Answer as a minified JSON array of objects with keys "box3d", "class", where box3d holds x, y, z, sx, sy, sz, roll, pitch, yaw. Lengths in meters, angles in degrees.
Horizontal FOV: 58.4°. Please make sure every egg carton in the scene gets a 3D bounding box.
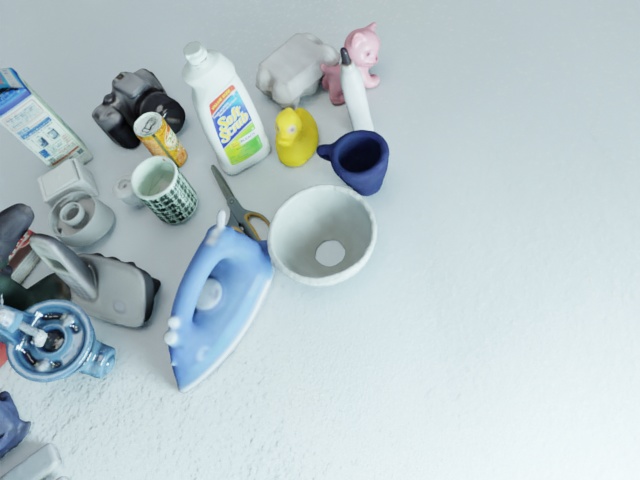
[{"box3d":[-0.041,-0.309,1.044,0.150,0.069,0.107,-44,62,-10],"class":"egg carton"}]

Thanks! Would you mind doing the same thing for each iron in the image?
[{"box3d":[-0.167,0.086,0.830,0.118,0.142,0.258,15,68,21],"class":"iron"}]

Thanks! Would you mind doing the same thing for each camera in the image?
[{"box3d":[-0.330,-0.242,1.063,0.136,0.101,0.143,32,75,26],"class":"camera"}]

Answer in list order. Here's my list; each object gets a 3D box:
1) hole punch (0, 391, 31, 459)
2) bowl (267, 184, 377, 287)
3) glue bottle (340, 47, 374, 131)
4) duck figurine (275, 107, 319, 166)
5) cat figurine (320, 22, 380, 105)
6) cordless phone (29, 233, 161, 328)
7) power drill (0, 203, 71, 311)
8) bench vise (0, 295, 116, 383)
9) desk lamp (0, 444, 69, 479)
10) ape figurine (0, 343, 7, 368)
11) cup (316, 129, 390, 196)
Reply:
[{"box3d":[-0.508,0.277,0.845,0.109,0.091,0.101,-41,61,-9],"class":"hole punch"},{"box3d":[0.008,0.003,0.869,0.167,0.075,0.167,-6,62,11],"class":"bowl"},{"box3d":[0.054,-0.248,0.930,0.037,0.173,0.078,-14,61,7],"class":"glue bottle"},{"box3d":[-0.047,-0.189,0.975,0.077,0.086,0.104,8,66,18],"class":"duck figurine"},{"box3d":[0.056,-0.316,0.996,0.128,0.118,0.067,-30,60,-2],"class":"cat figurine"},{"box3d":[-0.340,0.056,0.864,0.147,0.185,0.094,9,66,18],"class":"cordless phone"},{"box3d":[-0.489,0.056,0.887,0.230,0.209,0.075,-35,61,-5],"class":"power drill"},{"box3d":[-0.431,0.140,0.823,0.207,0.220,0.121,-4,63,12],"class":"bench vise"},{"box3d":[-0.471,0.344,0.731,0.203,0.214,0.117,-38,61,-7],"class":"desk lamp"},{"box3d":[-0.542,0.165,0.911,0.077,0.092,0.076,-2,63,13],"class":"ape figurine"},{"box3d":[0.056,-0.114,0.905,0.117,0.095,0.092,12,67,19],"class":"cup"}]
